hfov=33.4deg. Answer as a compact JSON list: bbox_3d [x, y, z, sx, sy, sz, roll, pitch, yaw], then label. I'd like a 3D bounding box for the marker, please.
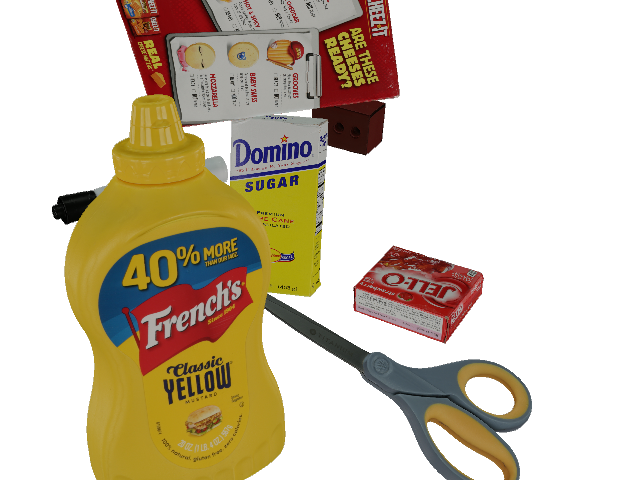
[{"bbox_3d":[-0.119,-0.034,0.709,0.120,0.020,0.020,-17,8,-26],"label":"marker"}]

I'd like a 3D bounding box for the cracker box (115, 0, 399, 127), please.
[{"bbox_3d":[-0.050,-0.187,0.887,0.214,0.164,0.072,-8,44,5],"label":"cracker box"}]

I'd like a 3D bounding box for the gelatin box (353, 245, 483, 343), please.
[{"bbox_3d":[0.083,0.044,0.907,0.089,0.030,0.073,18,38,25],"label":"gelatin box"}]

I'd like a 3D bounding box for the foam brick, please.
[{"bbox_3d":[0.033,-0.144,1.290,0.078,0.053,0.051,17,32,21],"label":"foam brick"}]

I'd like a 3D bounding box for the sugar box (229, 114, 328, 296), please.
[{"bbox_3d":[-0.044,-0.036,1.073,0.093,0.176,0.048,5,16,12],"label":"sugar box"}]

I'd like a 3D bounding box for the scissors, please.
[{"bbox_3d":[0.052,0.074,0.665,0.096,0.202,0.016,-39,-11,-36],"label":"scissors"}]

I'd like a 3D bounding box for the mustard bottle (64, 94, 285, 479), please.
[{"bbox_3d":[-0.069,0.027,0.502,0.096,0.192,0.058,-13,24,-23],"label":"mustard bottle"}]
